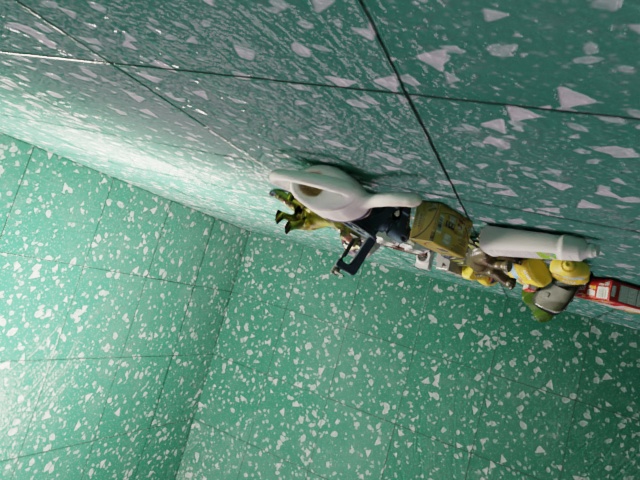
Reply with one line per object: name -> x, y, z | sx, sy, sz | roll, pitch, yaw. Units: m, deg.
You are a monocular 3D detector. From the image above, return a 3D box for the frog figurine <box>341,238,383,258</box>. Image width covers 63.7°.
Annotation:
frog figurine -> 0.155, 0.001, 1.890 | 0.139, 0.121, 0.159 | 49, -159, 26

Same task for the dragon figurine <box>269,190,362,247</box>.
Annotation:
dragon figurine -> 0.005, -0.077, 1.532 | 0.242, 0.120, 0.416 | 9, -162, -23

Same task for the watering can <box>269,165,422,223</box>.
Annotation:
watering can -> 0.060, -0.093, 1.111 | 0.349, 0.104, 0.223 | 14, 176, 21
